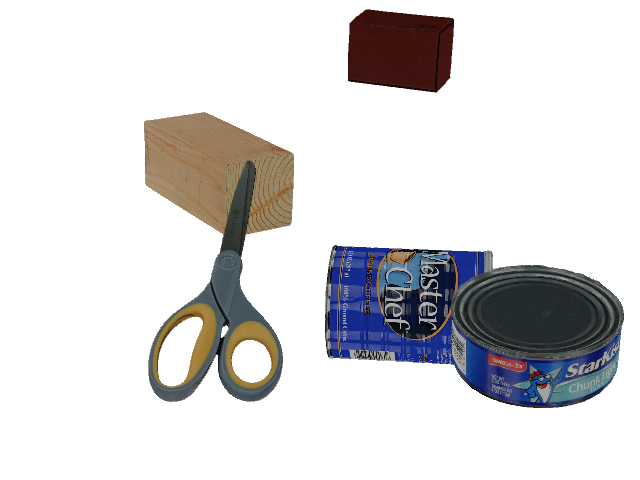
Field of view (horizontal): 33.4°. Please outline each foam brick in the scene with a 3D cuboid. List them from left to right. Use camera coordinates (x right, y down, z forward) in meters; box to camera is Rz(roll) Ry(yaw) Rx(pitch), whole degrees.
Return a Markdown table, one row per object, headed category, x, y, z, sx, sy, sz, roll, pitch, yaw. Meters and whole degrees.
| category | x | y | z | sx | sy | sz | roll | pitch | yaw |
| --- | --- | --- | --- | --- | --- | --- | --- | --- | --- |
| foam brick | 0.066 | -0.157 | 0.881 | 0.078 | 0.051 | 0.053 | 10 | 26 | 17 |

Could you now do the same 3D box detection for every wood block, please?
| category | x | y | z | sx | sy | sz | roll | pitch | yaw |
| --- | --- | --- | --- | --- | --- | --- | --- | --- | --- |
| wood block | -0.126 | -0.083 | 1.280 | 0.090 | 0.090 | 0.206 | -12 | 26 | -33 |

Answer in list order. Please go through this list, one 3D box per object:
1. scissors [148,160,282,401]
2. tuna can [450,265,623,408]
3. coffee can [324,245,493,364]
| category | x | y | z | sx | sy | sz | roll | pitch | yaw |
| --- | --- | --- | --- | --- | --- | --- | --- | --- | --- |
| scissors | -0.049 | 0.030 | 0.735 | 0.096 | 0.201 | 0.016 | 20 | -34 | 11 |
| tuna can | 0.109 | 0.048 | 0.545 | 0.086 | 0.034 | 0.086 | -3 | 28 | 1 |
| coffee can | 0.080 | 0.058 | 0.946 | 0.140 | 0.103 | 0.102 | 2 | 0 | 8 |
